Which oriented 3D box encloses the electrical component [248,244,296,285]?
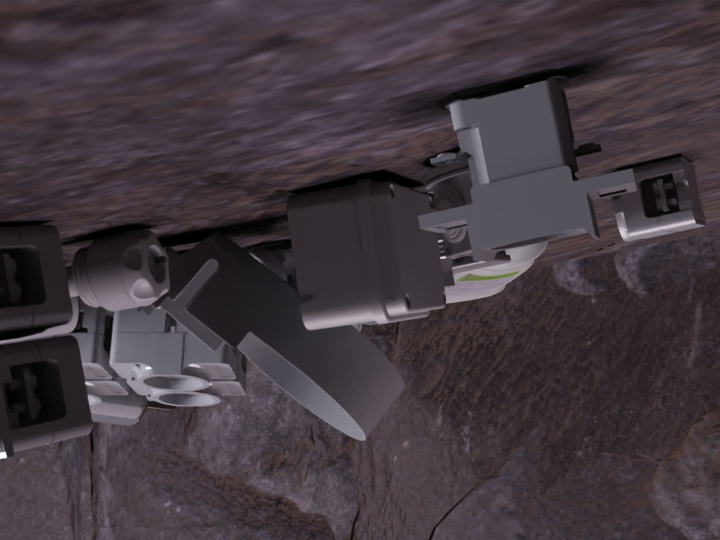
[{"bbox_3d":[-0.064,0.009,0.842,0.078,0.058,0.057,-14,178,44],"label":"electrical component"}]

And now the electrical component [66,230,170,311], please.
[{"bbox_3d":[-0.142,0.002,0.605,0.062,0.043,0.043,-11,177,15],"label":"electrical component"}]

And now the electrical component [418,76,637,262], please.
[{"bbox_3d":[0.063,-0.038,0.416,0.081,0.063,0.042,-12,178,14],"label":"electrical component"}]

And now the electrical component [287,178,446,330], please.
[{"bbox_3d":[0.007,-0.008,0.618,0.057,0.078,0.113,-9,177,16],"label":"electrical component"}]

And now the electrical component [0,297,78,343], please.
[{"bbox_3d":[-0.213,0.021,0.667,0.077,0.044,0.079,-8,176,-38],"label":"electrical component"}]

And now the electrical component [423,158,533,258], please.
[{"bbox_3d":[0.077,-0.038,0.567,0.080,0.051,0.080,-11,177,-1],"label":"electrical component"}]

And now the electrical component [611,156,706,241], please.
[{"bbox_3d":[0.222,-0.052,0.804,0.056,0.050,0.089,-12,176,23],"label":"electrical component"}]

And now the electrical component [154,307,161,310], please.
[{"bbox_3d":[-0.127,0.010,0.776,0.081,0.043,0.043,-9,176,-22],"label":"electrical component"}]

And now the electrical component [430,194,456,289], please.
[{"bbox_3d":[0.049,-0.018,0.713,0.043,0.062,0.043,-11,176,-1],"label":"electrical component"}]

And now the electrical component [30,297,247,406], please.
[{"bbox_3d":[-0.188,0.066,0.849,0.186,0.060,0.105,0,160,2],"label":"electrical component"}]

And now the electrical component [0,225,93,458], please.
[{"bbox_3d":[-0.224,0.047,0.554,0.186,0.105,0.060,-13,176,34],"label":"electrical component"}]

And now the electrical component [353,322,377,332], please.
[{"bbox_3d":[0.000,0.000,0.722,0.051,0.080,0.080,-16,178,-13],"label":"electrical component"}]

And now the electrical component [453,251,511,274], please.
[{"bbox_3d":[0.058,-0.021,0.797,0.100,0.048,0.100,-12,176,18],"label":"electrical component"}]
